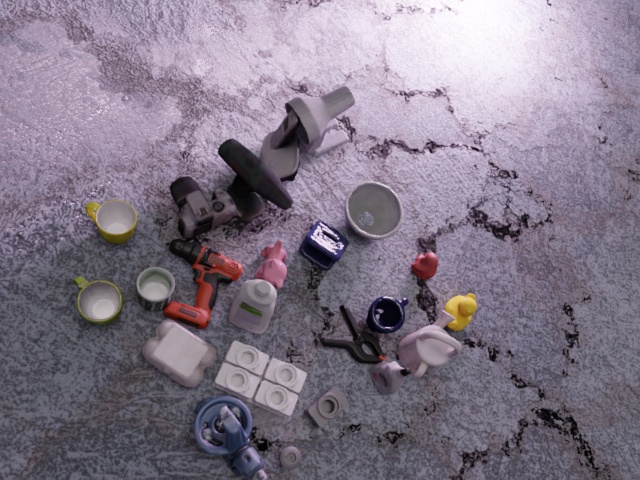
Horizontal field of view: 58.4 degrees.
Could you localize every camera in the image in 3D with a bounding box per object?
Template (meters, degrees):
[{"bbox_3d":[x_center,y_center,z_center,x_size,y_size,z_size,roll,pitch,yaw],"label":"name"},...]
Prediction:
[{"bbox_3d":[-0.294,-0.096,1.398,0.143,0.100,0.137,-26,79,-24],"label":"camera"}]

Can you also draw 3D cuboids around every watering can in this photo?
[{"bbox_3d":[0.272,0.251,1.388,0.101,0.194,0.173,13,66,-12],"label":"watering can"}]

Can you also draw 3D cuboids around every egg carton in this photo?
[{"bbox_3d":[-0.312,0.253,1.275,0.150,0.069,0.107,34,64,-3],"label":"egg carton"}]

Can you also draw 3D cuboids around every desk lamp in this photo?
[{"bbox_3d":[-0.001,-0.317,1.513,0.204,0.213,0.118,-28,80,-25],"label":"desk lamp"}]

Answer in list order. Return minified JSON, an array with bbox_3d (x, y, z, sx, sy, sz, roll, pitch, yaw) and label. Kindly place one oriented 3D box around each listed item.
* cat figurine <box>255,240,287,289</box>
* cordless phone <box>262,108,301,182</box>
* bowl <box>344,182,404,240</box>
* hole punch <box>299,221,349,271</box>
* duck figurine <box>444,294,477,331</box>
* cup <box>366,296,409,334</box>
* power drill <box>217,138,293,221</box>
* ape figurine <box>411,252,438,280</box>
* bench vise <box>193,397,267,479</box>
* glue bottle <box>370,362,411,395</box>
[{"bbox_3d":[-0.110,0.060,1.386,0.067,0.117,0.128,15,66,-11],"label":"cat figurine"},{"bbox_3d":[-0.089,-0.242,1.472,0.094,0.185,0.147,0,70,-17],"label":"cordless phone"},{"bbox_3d":[0.135,-0.068,1.536,0.168,0.074,0.167,6,68,-15],"label":"bowl"},{"bbox_3d":[0.013,0.005,1.460,0.108,0.091,0.101,35,64,-2],"label":"hole punch"},{"bbox_3d":[0.377,0.187,1.507,0.077,0.086,0.105,32,64,-3],"label":"duck figurine"},{"bbox_3d":[0.163,0.188,1.434,0.118,0.095,0.091,-33,82,-25],"label":"cup"},{"bbox_3d":[-0.163,-0.130,1.392,0.076,0.208,0.229,-40,85,-26],"label":"power drill"},{"bbox_3d":[0.286,0.062,1.523,0.078,0.092,0.076,-10,73,-20],"label":"ape figurine"},{"bbox_3d":[-0.167,0.402,1.178,0.207,0.219,0.122,36,64,-1],"label":"bench vise"},{"bbox_3d":[0.172,0.318,1.343,0.037,0.173,0.078,-26,79,-24],"label":"glue bottle"}]
